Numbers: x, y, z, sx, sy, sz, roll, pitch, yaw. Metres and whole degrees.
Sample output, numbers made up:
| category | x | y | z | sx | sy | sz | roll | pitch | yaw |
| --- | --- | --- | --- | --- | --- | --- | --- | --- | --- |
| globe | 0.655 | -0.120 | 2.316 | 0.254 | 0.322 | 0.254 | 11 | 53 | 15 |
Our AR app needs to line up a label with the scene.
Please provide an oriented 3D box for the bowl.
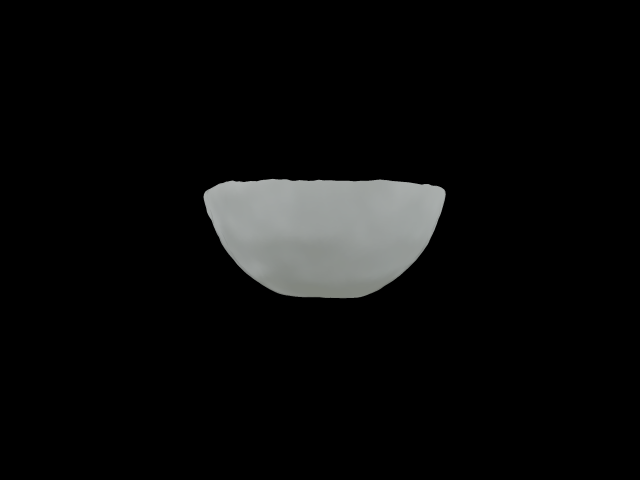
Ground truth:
| category | x | y | z | sx | sy | sz | roll | pitch | yaw |
| --- | --- | --- | --- | --- | --- | --- | --- | --- | --- |
| bowl | 0.004 | 0.001 | 0.400 | 0.167 | 0.075 | 0.167 | 0 | 0 | 0 |
